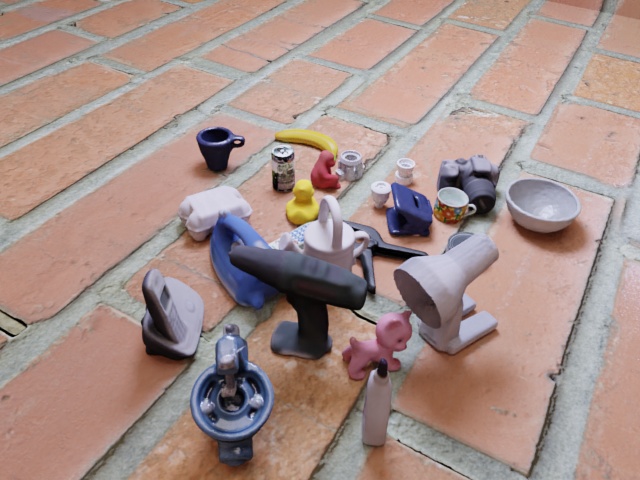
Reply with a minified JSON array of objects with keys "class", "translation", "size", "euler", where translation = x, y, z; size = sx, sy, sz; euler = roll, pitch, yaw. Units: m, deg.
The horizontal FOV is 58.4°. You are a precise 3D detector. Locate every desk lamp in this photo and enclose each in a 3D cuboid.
[{"class":"desk lamp","translation":[0.225,0.094,0.997],"size":[0.204,0.214,0.117],"euler":[-23,47,-27]}]

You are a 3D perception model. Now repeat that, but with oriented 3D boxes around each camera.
[{"class":"camera","translation":[0.358,-0.133,1.352],"size":[0.143,0.101,0.137],"euler":[3,41,1]}]

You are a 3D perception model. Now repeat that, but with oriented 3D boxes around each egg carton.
[{"class":"egg carton","translation":[-0.230,-0.060,1.256],"size":[0.151,0.069,0.107],"euler":[-21,46,-25]}]

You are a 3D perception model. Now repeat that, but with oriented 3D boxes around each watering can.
[{"class":"watering can","translation":[0.011,0.005,1.101],"size":[0.173,0.194,0.100],"euler":[-26,48,-29]}]

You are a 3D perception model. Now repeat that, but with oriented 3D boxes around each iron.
[{"class":"iron","translation":[-0.153,0.013,1.122],"size":[0.119,0.141,0.257],"euler":[-25,48,-28]}]

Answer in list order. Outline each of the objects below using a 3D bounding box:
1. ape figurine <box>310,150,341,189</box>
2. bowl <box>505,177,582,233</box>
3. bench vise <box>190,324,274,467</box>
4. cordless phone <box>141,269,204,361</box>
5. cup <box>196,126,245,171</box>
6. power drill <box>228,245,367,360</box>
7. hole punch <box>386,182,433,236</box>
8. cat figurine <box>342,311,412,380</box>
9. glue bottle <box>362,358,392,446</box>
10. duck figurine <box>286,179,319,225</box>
[{"class":"ape figurine","translation":[0.015,-0.174,1.384],"size":[0.076,0.092,0.078],"euler":[2,41,-1]},{"class":"bowl","translation":[0.500,-0.068,1.306],"size":[0.167,0.075,0.167],"euler":[2,41,-1]},{"class":"bench vise","translation":[-0.144,0.198,0.851],"size":[0.122,0.220,0.206],"euler":[-16,44,-20]},{"class":"cordless phone","translation":[-0.258,0.102,0.981],"size":[0.094,0.185,0.147],"euler":[0,41,-3]},{"class":"cup","translation":[-0.243,-0.221,1.420],"size":[0.118,0.095,0.091],"euler":[-1,41,-4]},{"class":"power drill","translation":[-0.038,0.106,0.972],"size":[0.229,0.208,0.075],"euler":[7,41,5]},{"class":"hole punch","translation":[0.203,-0.072,1.280],"size":[0.101,0.091,0.108],"euler":[1,41,-3]},{"class":"cat figurine","translation":[0.104,0.169,0.977],"size":[0.128,0.118,0.067],"euler":[-12,43,-16]},{"class":"glue bottle","translation":[0.087,0.233,0.860],"size":[0.037,0.173,0.078],"euler":[3,41,0]},{"class":"duck figurine","translation":[-0.039,-0.093,1.292],"size":[0.077,0.086,0.104],"euler":[7,41,5]}]
